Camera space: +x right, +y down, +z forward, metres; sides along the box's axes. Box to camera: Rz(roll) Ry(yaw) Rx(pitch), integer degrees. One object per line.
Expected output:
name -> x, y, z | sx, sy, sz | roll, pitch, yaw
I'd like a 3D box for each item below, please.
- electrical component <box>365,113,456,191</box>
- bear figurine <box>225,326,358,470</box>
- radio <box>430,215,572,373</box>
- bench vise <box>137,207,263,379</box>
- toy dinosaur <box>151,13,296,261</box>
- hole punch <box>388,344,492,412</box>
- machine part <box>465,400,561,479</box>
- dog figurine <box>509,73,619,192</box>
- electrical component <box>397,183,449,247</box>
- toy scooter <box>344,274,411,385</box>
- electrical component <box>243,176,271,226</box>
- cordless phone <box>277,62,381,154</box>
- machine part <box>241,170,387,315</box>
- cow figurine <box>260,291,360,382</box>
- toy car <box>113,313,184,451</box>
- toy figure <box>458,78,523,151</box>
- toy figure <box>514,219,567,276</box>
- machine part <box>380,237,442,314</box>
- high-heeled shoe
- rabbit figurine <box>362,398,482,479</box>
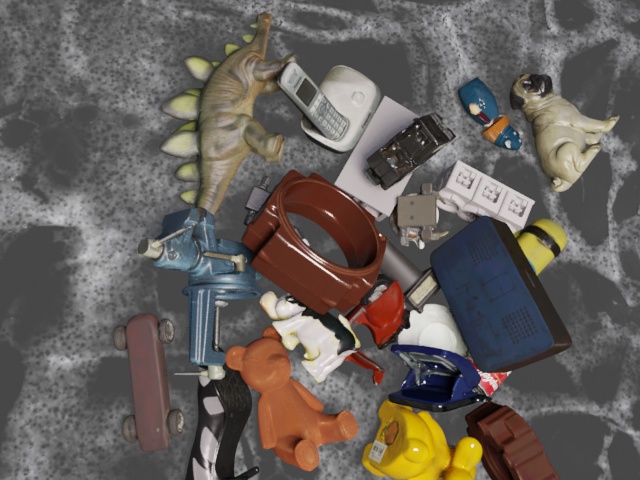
electrical component -> 0.135, -0.135, 0.841 | 0.134, 0.115, 0.058 | -39, 85, 29
bear figurine -> -0.049, 0.229, 0.813 | 0.120, 0.132, 0.195 | -19, 87, -39
radio -> 0.275, 0.088, 0.849 | 0.073, 0.131, 0.230 | 15, 47, -44
bench vise -> -0.166, 0.079, 0.782 | 0.129, 0.223, 0.240 | -7, 75, 25
toy dinosaur -> -0.155, -0.181, 0.886 | 0.199, 0.105, 0.471 | 10, 75, 2
hole punch -> 0.177, 0.207, 0.830 | 0.115, 0.142, 0.092 | 8, 78, -43
machine part -> 0.293, 0.335, 0.827 | 0.056, 0.179, 0.179 | -27, 85, -10
dog figurine -> 0.414, -0.201, 0.993 | 0.191, 0.121, 0.172 | 32, 72, 12
electrical component -> 0.168, -0.041, 0.884 | 0.078, 0.045, 0.102 | -8, 76, 19
toy scooter -> 0.083, 0.152, 0.872 | 0.184, 0.075, 0.135 | -41, 88, -10
electrical component -> -0.091, -0.060, 0.910 | 0.063, 0.021, 0.094 | 22, 76, -5
cordless phone -> 0.007, -0.244, 0.880 | 0.184, 0.089, 0.146 | 42, 71, -44
machine part -> -0.002, -0.002, 0.825 | 0.201, 0.087, 0.201 | 36, 38, -7
cow figurine -> -0.019, 0.125, 0.817 | 0.098, 0.068, 0.167 | -37, 60, -8
toy car -> -0.258, 0.213, 0.815 | 0.089, 0.053, 0.202 | -11, 82, 5
toy figure -> 0.316, -0.226, 0.992 | 0.064, 0.058, 0.154 | -36, 92, -8
toy figure -> 0.352, 0.038, 0.931 | 0.180, 0.089, 0.082 | -38, 93, -16
machine part -> 0.144, 0.054, 0.921 | 0.139, 0.039, 0.084 | 42, 84, -2
high-heeled shoe -> -0.177, 0.286, 0.823 | 0.145, 0.086, 0.249 | -32, 64, 18
rabbit figurine -> 0.179, 0.330, 0.830 | 0.173, 0.162, 0.122 | 35, 63, -20
